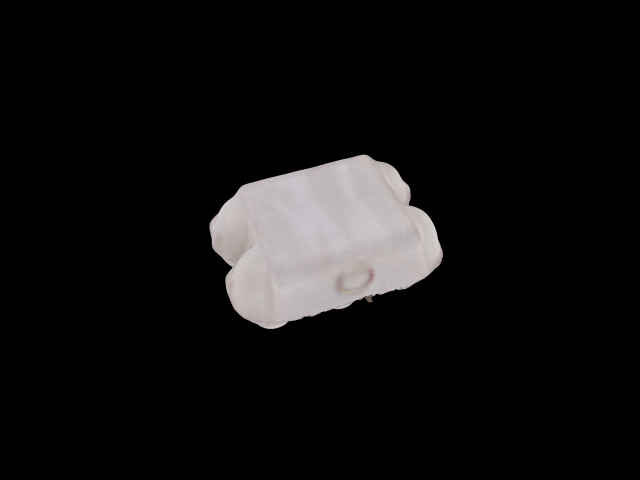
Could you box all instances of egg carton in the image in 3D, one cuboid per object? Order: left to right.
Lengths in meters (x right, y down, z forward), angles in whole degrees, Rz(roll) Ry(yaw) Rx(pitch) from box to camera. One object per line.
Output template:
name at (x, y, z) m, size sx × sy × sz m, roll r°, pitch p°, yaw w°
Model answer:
egg carton at (0.004, 0.001, 0.400) m, size 0.150 × 0.069 × 0.107 m, roll -17°, pitch 51°, yaw -14°
